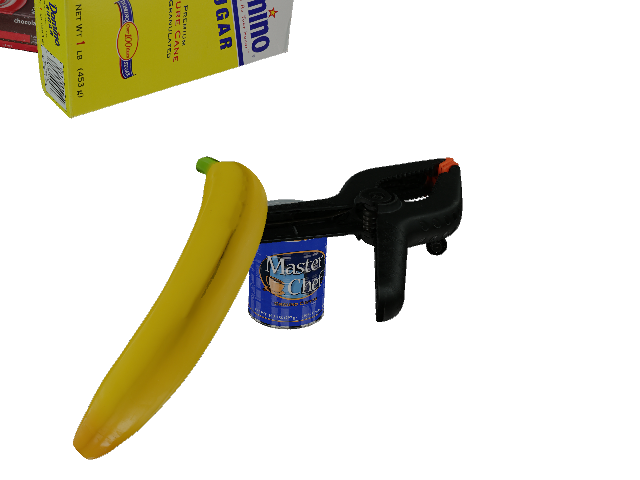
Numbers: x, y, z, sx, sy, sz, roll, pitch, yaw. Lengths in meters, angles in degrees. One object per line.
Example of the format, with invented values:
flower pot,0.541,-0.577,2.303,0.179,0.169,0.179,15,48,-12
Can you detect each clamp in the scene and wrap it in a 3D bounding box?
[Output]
clamp,0.030,-0.017,0.774,0.165,0.036,0.209,19,33,27

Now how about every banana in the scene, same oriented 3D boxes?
banana,-0.069,0.026,0.568,0.037,0.197,0.070,36,-36,-21

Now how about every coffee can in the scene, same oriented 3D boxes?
coffee can,-0.043,0.030,1.392,0.103,0.140,0.103,2,25,-1

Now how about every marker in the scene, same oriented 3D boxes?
marker,0.105,-0.011,0.995,0.020,0.020,0.121,0,16,3

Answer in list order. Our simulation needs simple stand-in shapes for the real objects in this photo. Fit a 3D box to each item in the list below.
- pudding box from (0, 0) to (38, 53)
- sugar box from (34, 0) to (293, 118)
pudding box,-0.252,-0.198,0.874,0.090,0.039,0.113,9,36,-3
sugar box,-0.095,-0.148,0.686,0.175,0.093,0.048,-22,48,-32
